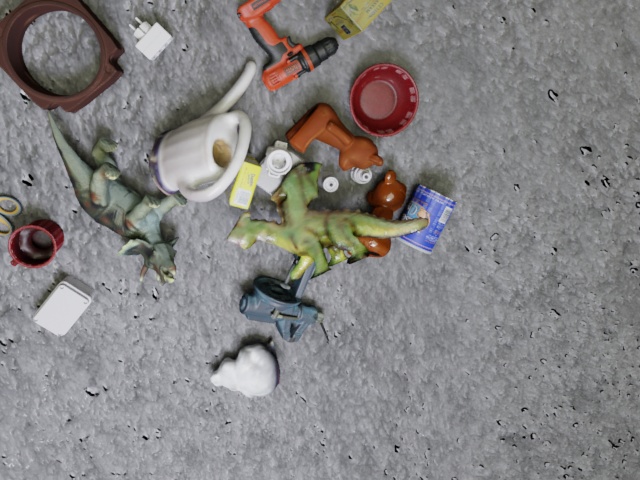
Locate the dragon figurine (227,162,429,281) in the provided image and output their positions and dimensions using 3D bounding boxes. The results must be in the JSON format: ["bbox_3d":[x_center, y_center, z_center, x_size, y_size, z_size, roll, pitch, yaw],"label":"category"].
[{"bbox_3d":[0.003,-0.056,1.105,0.411,0.121,0.243,-23,87,-5],"label":"dragon figurine"}]

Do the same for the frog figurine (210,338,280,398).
[{"bbox_3d":[-0.180,0.318,1.234,0.160,0.125,0.134,-9,126,-20],"label":"frog figurine"}]

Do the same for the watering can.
[{"bbox_3d":[-0.232,-0.219,1.070,0.223,0.355,0.102,-11,145,25],"label":"watering can"}]
